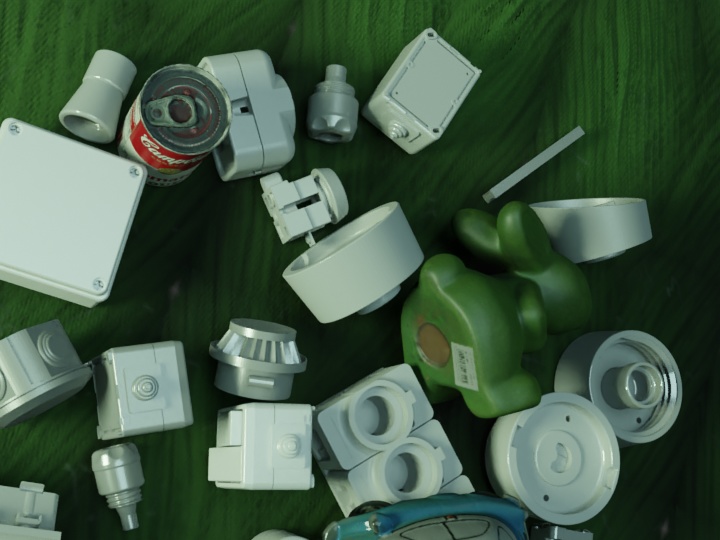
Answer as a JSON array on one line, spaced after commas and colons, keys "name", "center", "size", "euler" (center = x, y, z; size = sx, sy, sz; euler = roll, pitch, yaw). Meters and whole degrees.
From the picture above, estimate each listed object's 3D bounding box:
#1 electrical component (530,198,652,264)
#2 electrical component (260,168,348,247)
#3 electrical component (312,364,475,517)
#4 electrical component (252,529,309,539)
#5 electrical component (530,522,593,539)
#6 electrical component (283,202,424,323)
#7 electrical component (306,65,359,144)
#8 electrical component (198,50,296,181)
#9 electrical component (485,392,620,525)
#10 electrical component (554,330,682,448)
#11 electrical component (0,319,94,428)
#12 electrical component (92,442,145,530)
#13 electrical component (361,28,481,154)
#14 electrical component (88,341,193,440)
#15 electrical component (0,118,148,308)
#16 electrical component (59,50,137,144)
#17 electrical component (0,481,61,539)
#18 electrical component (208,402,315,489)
[{"name": "electrical component", "center": [0.206, -0.041, 0.951], "size": [0.099, 0.099, 0.064], "euler": [-19, 94, -25]}, {"name": "electrical component", "center": [-0.043, -0.054, 0.877], "size": [0.055, 0.048, 0.066], "euler": [-23, 89, -17]}, {"name": "electrical component", "center": [0.028, 0.161, 0.856], "size": [0.089, 0.062, 0.150], "euler": [-28, 91, -25]}, {"name": "electrical component", "center": [-0.058, 0.226, 0.815], "size": [0.055, 0.047, 0.055], "euler": [4, 78, -22]}, {"name": "electrical component", "center": [0.168, 0.248, 0.909], "size": [0.081, 0.042, 0.063], "euler": [14, 71, -20]}, {"name": "electrical component", "center": [0.000, 0.000, 0.853], "size": [0.108, 0.108, 0.060], "euler": [-37, 101, -24]}, {"name": "electrical component", "center": [-0.022, -0.141, 0.903], "size": [0.043, 0.043, 0.062], "euler": [10, 75, -21]}, {"name": "electrical component", "center": [-0.090, -0.125, 0.866], "size": [0.059, 0.054, 0.095], "euler": [-14, 85, -24]}, {"name": "electrical component", "center": [0.157, 0.159, 0.910], "size": [0.108, 0.060, 0.108], "euler": [4, 78, -22]}, {"name": "electrical component", "center": [0.235, 0.104, 0.953], "size": [0.108, 0.060, 0.108], "euler": [4, 78, -22]}, {"name": "electrical component", "center": [-0.233, 0.074, 0.755], "size": [0.080, 0.080, 0.051], "euler": [-28, 86, -25]}, {"name": "electrical component", "center": [-0.174, 0.159, 0.787], "size": [0.035, 0.035, 0.061], "euler": [-12, 87, -24]}, {"name": "electrical component", "center": [0.047, -0.146, 0.923], "size": [0.062, 0.061, 0.096], "euler": [38, 68, -12]}, {"name": "electrical component", "center": [-0.154, 0.086, 0.775], "size": [0.061, 0.096, 0.061], "euler": [-6, 82, -25]}, {"name": "electrical component", "center": [-0.226, -0.040, 0.792], "size": [0.109, 0.056, 0.108], "euler": [19, 73, -18]}, {"name": "electrical component", "center": [-0.199, -0.136, 0.831], "size": [0.044, 0.044, 0.065], "euler": [25, 67, -17]}, {"name": "electrical component", "center": [-0.269, 0.176, 0.724], "size": [0.121, 0.078, 0.063], "euler": [13, 47, -20]}, {"name": "electrical component", "center": [-0.073, 0.132, 0.800], "size": [0.061, 0.096, 0.061], "euler": [5, 78, -22]}]
